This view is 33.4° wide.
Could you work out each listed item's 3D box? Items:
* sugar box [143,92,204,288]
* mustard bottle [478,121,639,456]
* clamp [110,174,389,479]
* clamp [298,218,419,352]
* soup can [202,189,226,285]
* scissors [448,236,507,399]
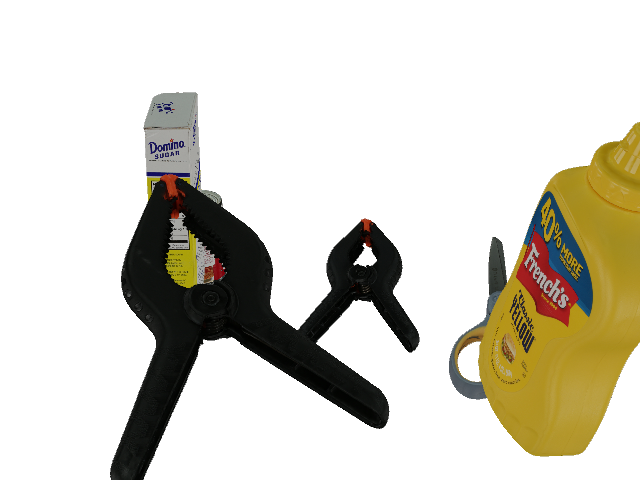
[{"bbox_3d":[-0.129,-0.034,0.946,0.048,0.176,0.093,-2,26,-1],"label":"sugar box"},{"bbox_3d":[0.137,0.020,0.555,0.058,0.192,0.096,2,42,-13],"label":"mustard bottle"},{"bbox_3d":[-0.056,0.047,0.654,0.164,0.210,0.036,-7,-33,-13],"label":"clamp"},{"bbox_3d":[0.052,0.050,1.093,0.120,0.171,0.039,11,-38,9],"label":"clamp"},{"bbox_3d":[-0.152,-0.003,1.310,0.068,0.102,0.068,-1,26,0],"label":"soup can"},{"bbox_3d":[0.156,0.059,0.828,0.096,0.016,0.201,14,36,17],"label":"scissors"}]
